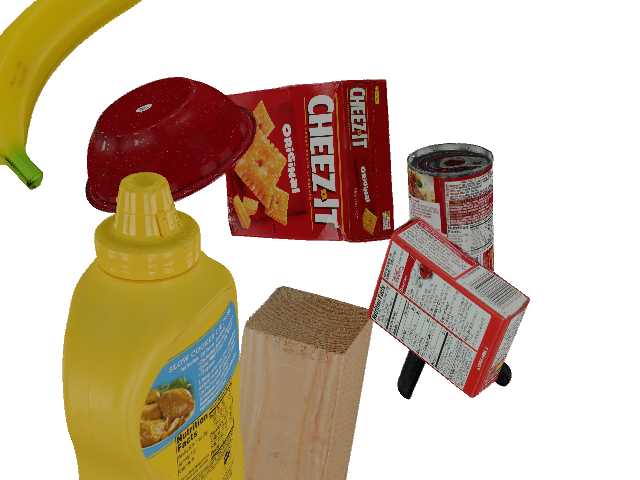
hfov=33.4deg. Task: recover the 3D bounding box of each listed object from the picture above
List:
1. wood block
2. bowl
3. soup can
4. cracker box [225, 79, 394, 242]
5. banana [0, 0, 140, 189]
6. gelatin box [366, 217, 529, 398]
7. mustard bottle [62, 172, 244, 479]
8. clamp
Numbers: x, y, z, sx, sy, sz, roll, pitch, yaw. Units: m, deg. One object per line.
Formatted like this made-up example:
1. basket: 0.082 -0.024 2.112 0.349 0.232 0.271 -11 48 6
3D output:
1. wood block: -0.021 0.157 0.928 0.090 0.206 0.090 15 25 14
2. bowl: -0.139 -0.092 0.912 0.162 0.055 0.162 -17 33 11
3. soup can: 0.106 -0.019 0.858 0.068 0.102 0.068 -4 24 2
4. cracker box: -0.020 -0.083 1.147 0.071 0.164 0.214 -8 7 -38
5. banana: -0.160 -0.111 0.644 0.069 0.197 0.037 22 -33 -2
6. gelatin box: 0.075 0.040 0.641 0.089 0.073 0.030 38 49 26
7. mustard bottle: -0.068 0.062 0.448 0.058 0.192 0.096 14 30 22
8. clamp: 0.138 0.101 1.159 0.120 0.171 0.039 4 -44 -6
